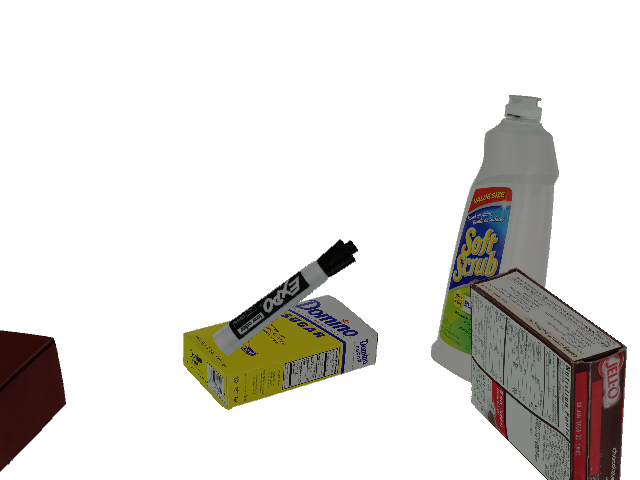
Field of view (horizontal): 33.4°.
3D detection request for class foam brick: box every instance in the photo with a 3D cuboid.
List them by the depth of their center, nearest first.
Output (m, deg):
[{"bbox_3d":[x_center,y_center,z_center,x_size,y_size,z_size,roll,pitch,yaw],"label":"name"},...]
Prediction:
[{"bbox_3d":[-0.206,0.099,0.673,0.053,0.051,0.078,6,29,22],"label":"foam brick"}]

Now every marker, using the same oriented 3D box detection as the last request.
[{"bbox_3d":[-0.024,0.039,0.761,0.121,0.020,0.020,-37,-3,5],"label":"marker"}]

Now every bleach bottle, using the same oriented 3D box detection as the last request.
[{"bbox_3d":[0.158,-0.002,0.939,0.068,0.251,0.103,-1,14,-27],"label":"bleach bottle"}]

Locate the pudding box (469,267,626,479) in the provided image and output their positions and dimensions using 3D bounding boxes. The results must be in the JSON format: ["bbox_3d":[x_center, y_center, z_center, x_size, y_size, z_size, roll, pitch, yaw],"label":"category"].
[{"bbox_3d":[0.127,0.079,0.613,0.039,0.090,0.114,-13,26,-20],"label":"pudding box"}]

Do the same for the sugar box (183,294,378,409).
[{"bbox_3d":[-0.039,0.108,1.073,0.175,0.048,0.093,-16,33,-30],"label":"sugar box"}]
